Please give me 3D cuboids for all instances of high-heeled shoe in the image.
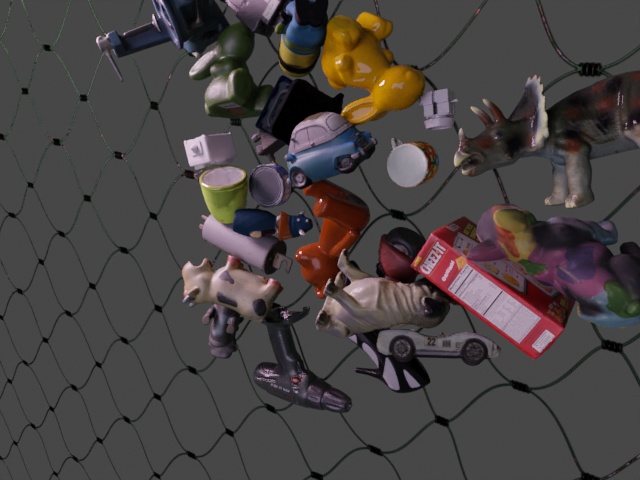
[{"bbox_3d":[0.118,0.158,0.971,0.145,0.086,0.248,-2,103,27],"label":"high-heeled shoe"}]

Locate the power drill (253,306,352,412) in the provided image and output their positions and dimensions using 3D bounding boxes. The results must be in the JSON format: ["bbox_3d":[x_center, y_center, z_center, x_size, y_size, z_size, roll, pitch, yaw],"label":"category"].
[{"bbox_3d":[-0.043,0.241,1.099,0.232,0.086,0.207,-1,109,36],"label":"power drill"}]

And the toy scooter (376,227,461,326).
[{"bbox_3d":[0.164,0.072,0.920,0.184,0.075,0.135,36,120,15],"label":"toy scooter"}]

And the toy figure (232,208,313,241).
[{"bbox_3d":[-0.091,-0.031,1.045,0.154,0.058,0.064,6,82,-5],"label":"toy figure"}]

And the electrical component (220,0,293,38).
[{"bbox_3d":[-0.102,-0.437,0.965,0.134,0.058,0.115,47,120,14],"label":"electrical component"}]

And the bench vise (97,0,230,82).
[{"bbox_3d":[-0.287,-0.389,0.987,0.128,0.241,0.224,62,167,-4],"label":"bench vise"}]

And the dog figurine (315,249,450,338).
[{"bbox_3d":[0.100,0.121,0.880,0.191,0.121,0.172,21,146,7],"label":"dog figurine"}]

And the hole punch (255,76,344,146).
[{"bbox_3d":[-0.040,-0.218,0.949,0.092,0.115,0.142,31,95,53],"label":"hole punch"}]

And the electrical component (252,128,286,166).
[{"bbox_3d":[-0.083,-0.193,1.030,0.102,0.045,0.078,-36,54,31],"label":"electrical component"}]

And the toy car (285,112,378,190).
[{"bbox_3d":[0.005,-0.153,0.872,0.162,0.109,0.102,-13,111,43],"label":"toy car"}]

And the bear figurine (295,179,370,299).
[{"bbox_3d":[0.002,-0.001,0.973,0.195,0.132,0.120,-56,29,22],"label":"bear figurine"}]

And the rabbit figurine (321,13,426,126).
[{"bbox_3d":[0.084,-0.258,0.857,0.173,0.122,0.162,37,125,20],"label":"rabbit figurine"}]

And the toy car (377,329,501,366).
[{"bbox_3d":[0.196,0.177,0.898,0.202,0.073,0.056,0,73,13],"label":"toy car"}]

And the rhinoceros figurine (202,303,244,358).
[{"bbox_3d":[-0.205,0.163,1.160,0.073,0.112,0.190,9,95,1],"label":"rhinoceros figurine"}]

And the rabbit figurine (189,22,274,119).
[{"bbox_3d":[-0.162,-0.321,1.024,0.159,0.121,0.170,-3,82,41],"label":"rabbit figurine"}]

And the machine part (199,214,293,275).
[{"bbox_3d":[-0.156,0.003,1.104,0.243,0.079,0.079,25,114,26],"label":"machine part"}]

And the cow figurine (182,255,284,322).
[{"bbox_3d":[-0.185,0.099,1.069,0.195,0.085,0.127,27,76,5],"label":"cow figurine"}]

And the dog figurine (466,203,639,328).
[{"bbox_3d":[0.312,0.025,0.718,0.192,0.219,0.108,-106,33,-49],"label":"dog figurine"}]

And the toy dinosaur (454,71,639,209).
[{"bbox_3d":[0.388,-0.150,0.700,0.405,0.131,0.192,-13,95,28],"label":"toy dinosaur"}]

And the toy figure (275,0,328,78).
[{"bbox_3d":[-0.032,-0.334,0.887,0.082,0.180,0.089,32,84,-7],"label":"toy figure"}]
